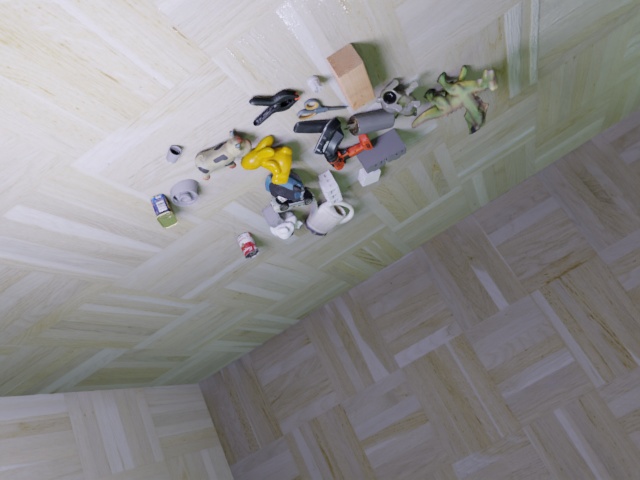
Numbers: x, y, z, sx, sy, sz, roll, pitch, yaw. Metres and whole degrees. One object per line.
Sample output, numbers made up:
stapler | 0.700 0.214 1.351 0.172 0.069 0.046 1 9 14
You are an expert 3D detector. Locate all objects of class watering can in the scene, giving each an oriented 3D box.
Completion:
watering can | 0.007 -0.121 2.403 0.346 0.106 0.221 14 133 -45

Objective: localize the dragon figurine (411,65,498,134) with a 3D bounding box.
dragon figurine | 0.534 -0.513 1.996 0.123 0.246 0.401 -16 153 -38

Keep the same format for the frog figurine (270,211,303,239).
frog figurine | -0.162 -0.062 2.267 0.136 0.123 0.160 -19 177 25
